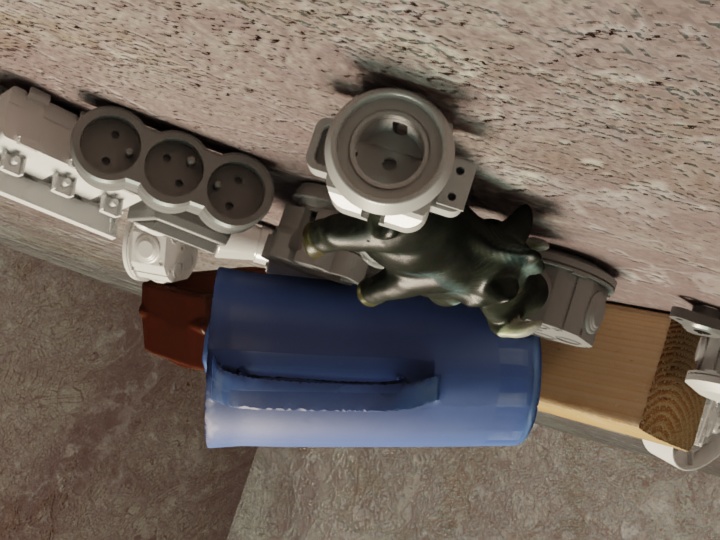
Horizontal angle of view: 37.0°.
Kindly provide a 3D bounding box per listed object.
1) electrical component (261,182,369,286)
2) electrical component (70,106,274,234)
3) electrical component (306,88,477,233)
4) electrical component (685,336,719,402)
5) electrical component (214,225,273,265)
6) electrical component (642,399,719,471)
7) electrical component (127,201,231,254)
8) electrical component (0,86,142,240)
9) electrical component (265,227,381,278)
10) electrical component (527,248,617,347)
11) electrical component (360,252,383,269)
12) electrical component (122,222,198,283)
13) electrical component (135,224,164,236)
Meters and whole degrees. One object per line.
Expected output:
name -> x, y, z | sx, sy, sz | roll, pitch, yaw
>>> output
electrical component -> -0.026, -0.026, 0.758 | 0.078, 0.057, 0.058 | 13, 171, 33
electrical component -> -0.131, -0.065, 0.744 | 0.138, 0.052, 0.074 | 20, 172, -11
electrical component -> 0.014, -0.051, 0.493 | 0.078, 0.058, 0.057 | 18, 175, 3
electrical component -> 0.276, 0.071, 0.761 | 0.080, 0.051, 0.080 | 18, 172, 2
electrical component -> -0.099, -0.025, 1.004 | 0.065, 0.044, 0.044 | 15, 173, -10
electrical component -> 0.308, 0.135, 0.989 | 0.099, 0.099, 0.064 | 25, 176, -41
electrical component -> -0.139, -0.050, 0.837 | 0.062, 0.061, 0.096 | 22, 172, -26
electrical component -> -0.215, -0.082, 0.774 | 0.063, 0.078, 0.121 | -19, 149, 40
electrical component -> -0.028, 0.002, 0.867 | 0.100, 0.048, 0.099 | 18, 138, 0
electrical component -> 0.128, 0.017, 0.726 | 0.080, 0.051, 0.080 | 18, 172, 3
electrical component -> 0.009, -0.032, 0.689 | 0.048, 0.048, 0.062 | 13, 164, 34
electrical component -> -0.203, -0.026, 1.100 | 0.051, 0.080, 0.080 | 10, 170, 20
electrical component -> -0.183, -0.052, 0.996 | 0.043, 0.043, 0.062 | 15, 173, 21
